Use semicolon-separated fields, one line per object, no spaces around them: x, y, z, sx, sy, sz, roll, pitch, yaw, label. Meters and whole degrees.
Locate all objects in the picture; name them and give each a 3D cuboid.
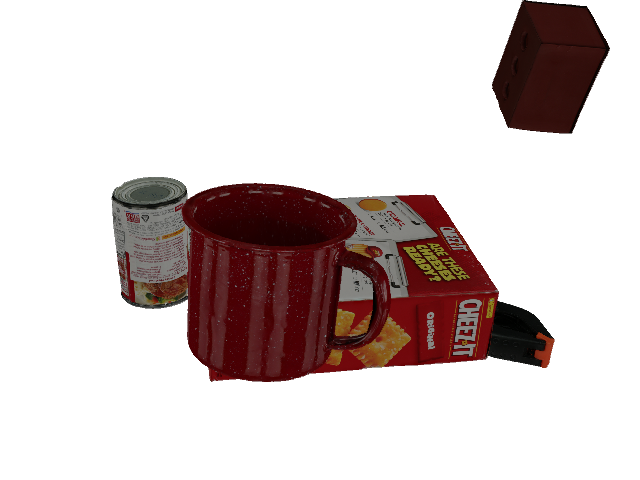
0.154;0.070;1.031;0.172;0.039;0.120;24;36;29;clamp
0.009;0.032;0.838;0.213;0.072;0.164;-2;30;-12;cracker box
0.161;-0.122;0.757;0.051;0.053;0.078;1;-45;-13;foam brick
-0.151;0.001;0.967;0.068;0.102;0.068;-1;25;0;soup can
-0.019;0.025;0.574;0.117;0.081;0.093;12;24;15;mug
